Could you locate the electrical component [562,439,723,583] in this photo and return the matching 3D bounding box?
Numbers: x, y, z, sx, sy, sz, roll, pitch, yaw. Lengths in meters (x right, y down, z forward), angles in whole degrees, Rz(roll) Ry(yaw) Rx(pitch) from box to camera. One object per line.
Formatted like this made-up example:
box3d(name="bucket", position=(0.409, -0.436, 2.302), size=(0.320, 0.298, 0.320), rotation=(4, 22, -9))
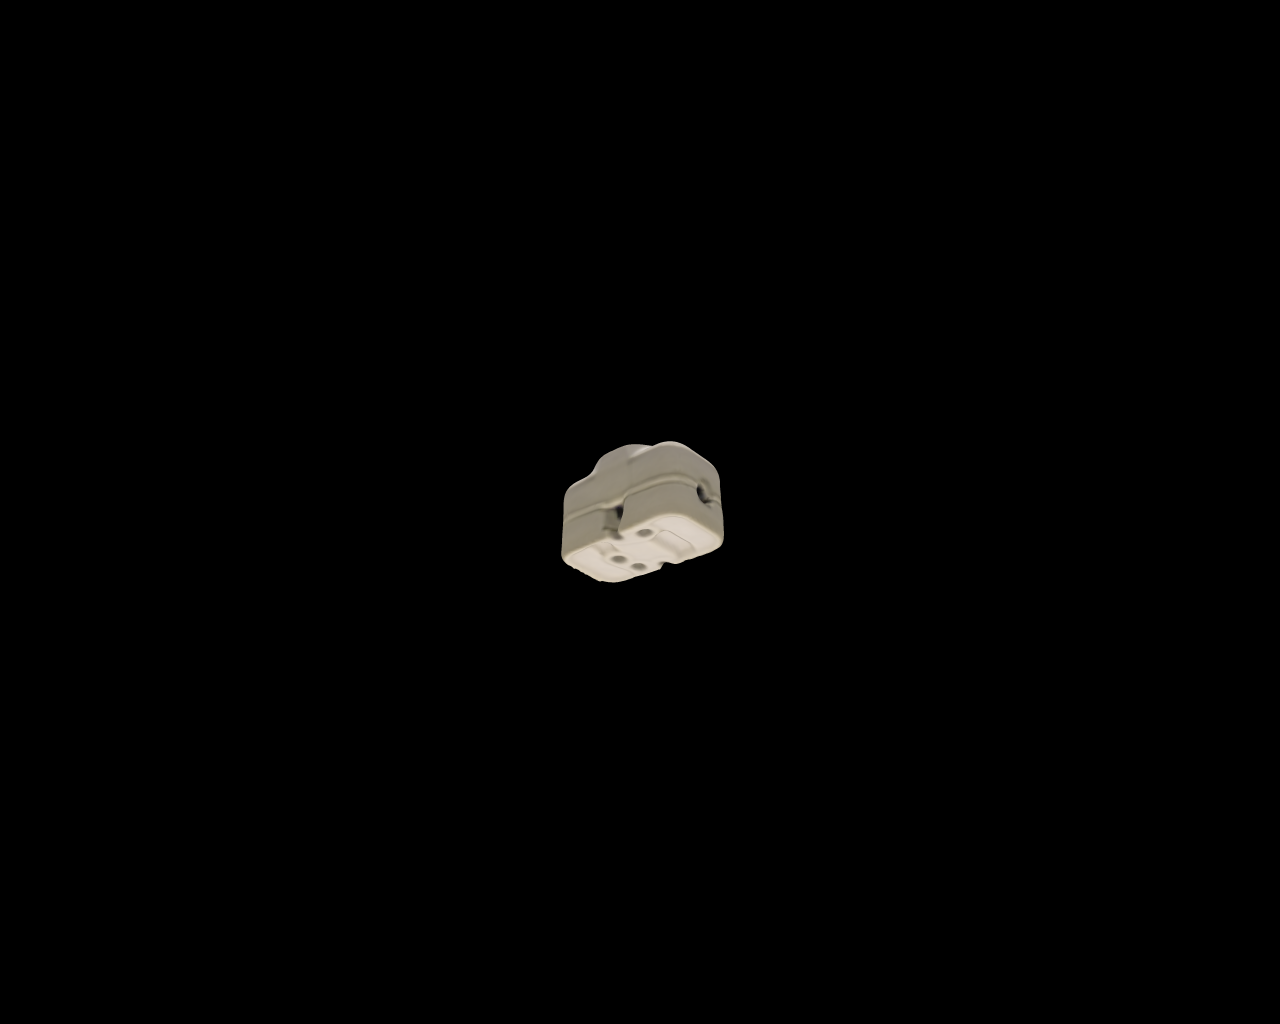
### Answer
box3d(name="electrical component", position=(0.001, -0.003, 0.650), size=(0.095, 0.059, 0.053), rotation=(-22, -36, 34))
